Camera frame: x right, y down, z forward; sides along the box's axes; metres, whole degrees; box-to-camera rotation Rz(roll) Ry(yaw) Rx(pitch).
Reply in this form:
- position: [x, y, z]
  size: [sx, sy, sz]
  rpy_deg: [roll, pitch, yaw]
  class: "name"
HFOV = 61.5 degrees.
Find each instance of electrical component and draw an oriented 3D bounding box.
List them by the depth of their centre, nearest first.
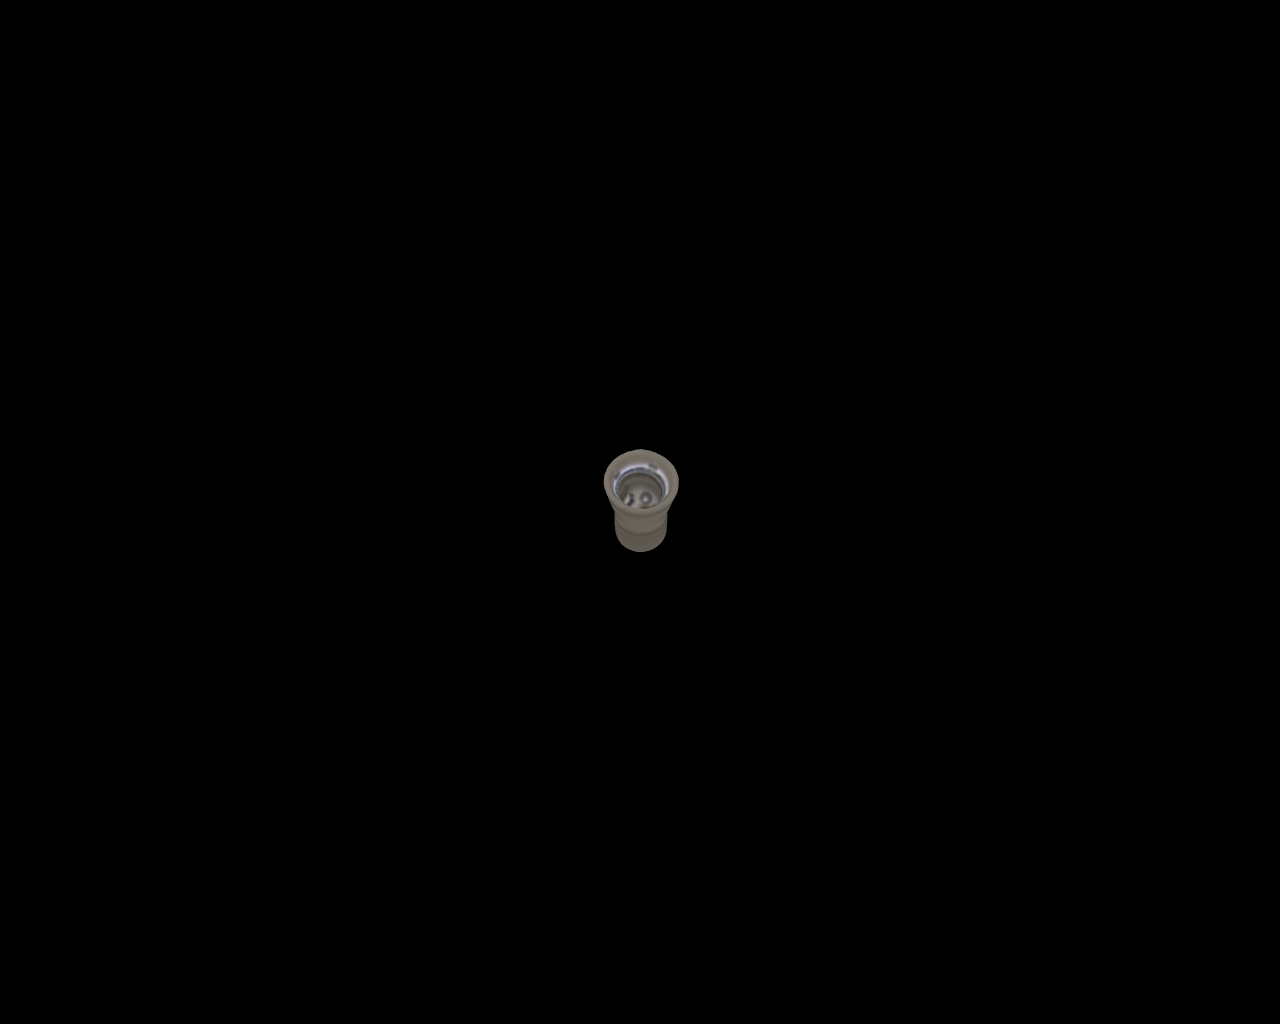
- position: [0.001, -0.003, 0.650]
  size: [0.044, 0.044, 0.065]
  rpy_deg: [0, -30, 0]
  class: "electrical component"
